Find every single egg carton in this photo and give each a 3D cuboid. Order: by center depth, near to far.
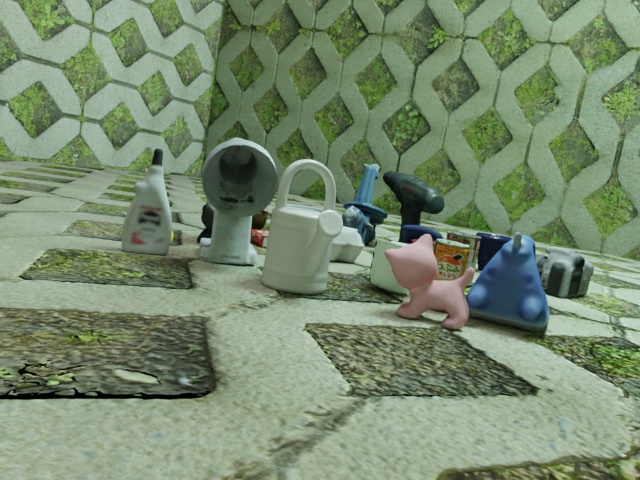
[{"bbox_3d":[0.011,0.004,1.197,0.151,0.069,0.107,5,8,-32],"label":"egg carton"}]

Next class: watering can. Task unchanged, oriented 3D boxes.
[{"bbox_3d":[-0.020,-0.022,0.853,0.172,0.194,0.101,16,9,41],"label":"watering can"}]

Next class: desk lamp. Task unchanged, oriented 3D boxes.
[{"bbox_3d":[-0.148,-0.068,0.974,0.118,0.213,0.203,7,7,-14],"label":"desk lamp"}]

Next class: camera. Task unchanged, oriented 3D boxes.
[{"bbox_3d":[0.512,0.062,1.266,0.144,0.101,0.136,2,10,-45],"label":"camera"}]

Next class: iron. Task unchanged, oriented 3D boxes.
[{"bbox_3d":[0.309,0.054,0.897,0.118,0.141,0.259,12,8,24],"label":"iron"}]

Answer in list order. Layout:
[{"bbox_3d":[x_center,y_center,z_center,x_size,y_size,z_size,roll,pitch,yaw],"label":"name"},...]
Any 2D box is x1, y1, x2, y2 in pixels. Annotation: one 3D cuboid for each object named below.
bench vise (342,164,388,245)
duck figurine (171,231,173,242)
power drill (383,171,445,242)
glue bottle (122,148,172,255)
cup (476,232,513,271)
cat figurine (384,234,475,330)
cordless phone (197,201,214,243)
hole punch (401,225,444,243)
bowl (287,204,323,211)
[{"bbox_3d":[0.122,-0.090,1.485,0.121,0.220,0.207,10,7,2],"label":"bench vise"},{"bbox_3d":[-0.306,-0.039,1.056,0.077,0.086,0.104,8,7,-12],"label":"duck figurine"},{"bbox_3d":[0.221,-0.067,1.477,0.076,0.208,0.228,5,8,-32],"label":"power drill"},{"bbox_3d":[-0.276,-0.064,0.937,0.078,0.173,0.037,6,8,-25],"label":"glue bottle"},{"bbox_3d":[0.429,0.036,1.390,0.118,0.095,0.091,9,7,-2],"label":"cup"},{"bbox_3d":[0.151,0.052,0.798,0.127,0.118,0.067,11,7,15],"label":"cat figurine"},{"bbox_3d":[-0.185,-0.083,1.166,0.094,0.185,0.147,9,7,-3],"label":"cordless phone"},{"bbox_3d":[0.248,0.011,1.366,0.108,0.091,0.101,14,8,32],"label":"hole punch"},{"bbox_3d":[-0.037,-0.050,1.549,0.167,0.075,0.167,9,7,-1],"label":"bowl"}]
